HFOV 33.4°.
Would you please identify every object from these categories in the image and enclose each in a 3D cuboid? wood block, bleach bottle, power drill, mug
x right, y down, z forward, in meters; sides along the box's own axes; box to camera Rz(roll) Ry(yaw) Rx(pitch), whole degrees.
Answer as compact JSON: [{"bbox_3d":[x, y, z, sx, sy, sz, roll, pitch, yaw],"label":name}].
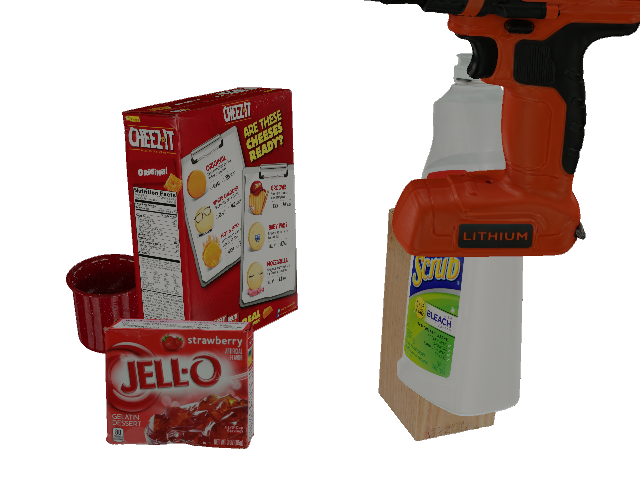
[{"bbox_3d":[0.117,0.075,1.017,0.090,0.206,0.091,-8,27,-19],"label":"wood block"},{"bbox_3d":[0.103,-0.008,0.767,0.068,0.251,0.103,-7,17,-25],"label":"bleach bottle"},{"bbox_3d":[0.084,-0.081,0.567,0.184,0.188,0.057,1,34,-5],"label":"power drill"},{"bbox_3d":[-0.242,0.069,1.198,0.117,0.081,0.093,23,36,35],"label":"mug"}]

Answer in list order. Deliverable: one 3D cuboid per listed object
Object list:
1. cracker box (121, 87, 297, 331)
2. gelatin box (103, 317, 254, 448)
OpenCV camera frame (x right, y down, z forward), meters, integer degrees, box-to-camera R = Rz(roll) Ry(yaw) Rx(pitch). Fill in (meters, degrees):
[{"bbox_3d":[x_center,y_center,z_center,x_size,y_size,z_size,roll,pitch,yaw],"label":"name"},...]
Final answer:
[{"bbox_3d":[-0.093,-0.020,0.949,0.072,0.214,0.163,7,18,32],"label":"cracker box"},{"bbox_3d":[-0.085,0.086,0.647,0.089,0.073,0.030,1,8,6],"label":"gelatin box"}]
